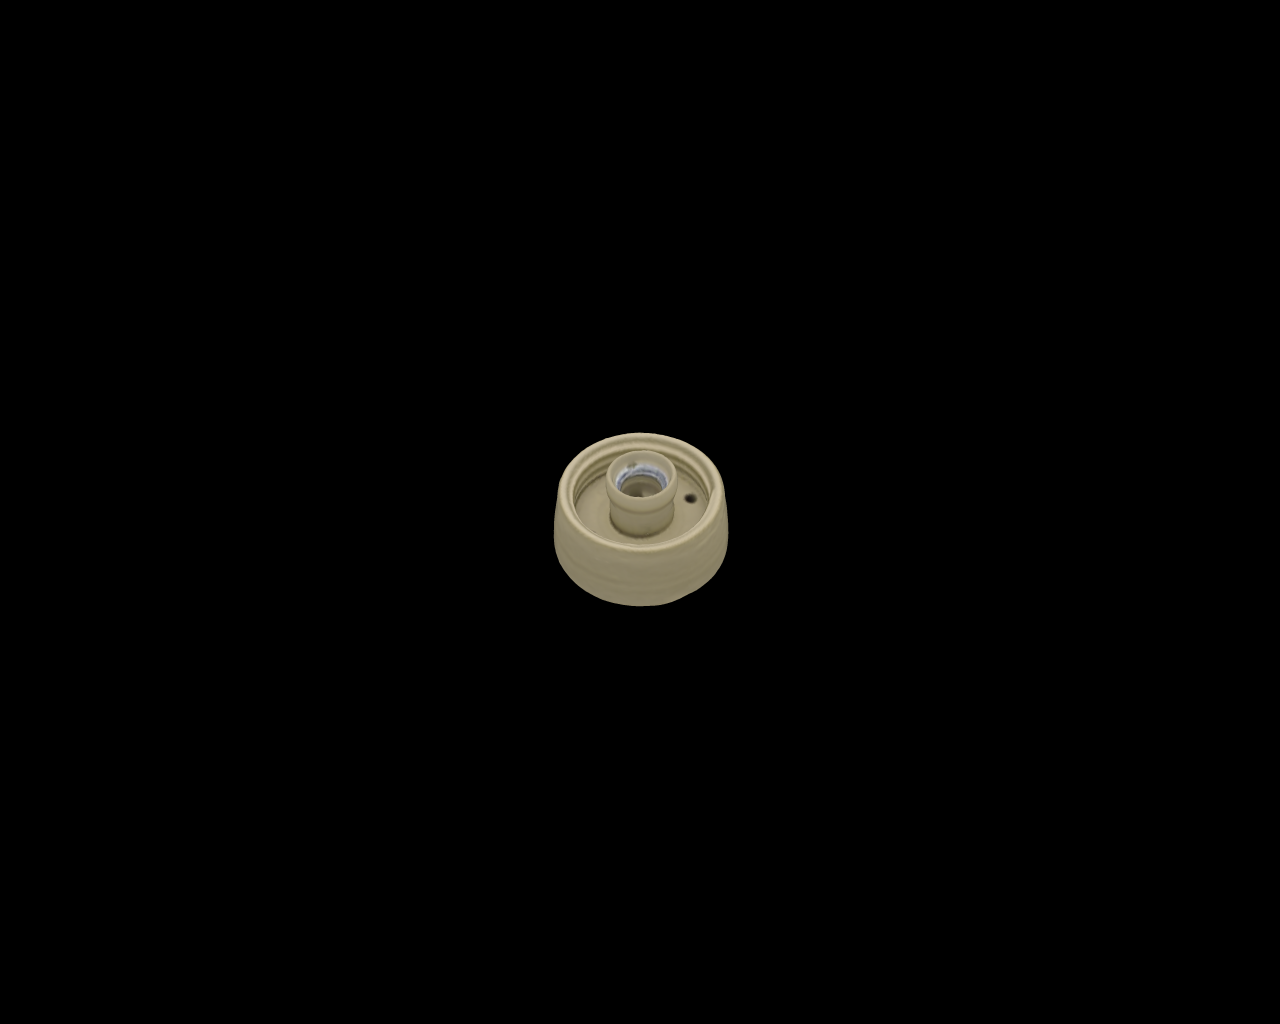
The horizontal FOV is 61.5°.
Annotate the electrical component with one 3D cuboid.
[{"bbox_3d":[0.001,-0.003,0.650,0.108,0.108,0.060,0,-43,0],"label":"electrical component"}]
